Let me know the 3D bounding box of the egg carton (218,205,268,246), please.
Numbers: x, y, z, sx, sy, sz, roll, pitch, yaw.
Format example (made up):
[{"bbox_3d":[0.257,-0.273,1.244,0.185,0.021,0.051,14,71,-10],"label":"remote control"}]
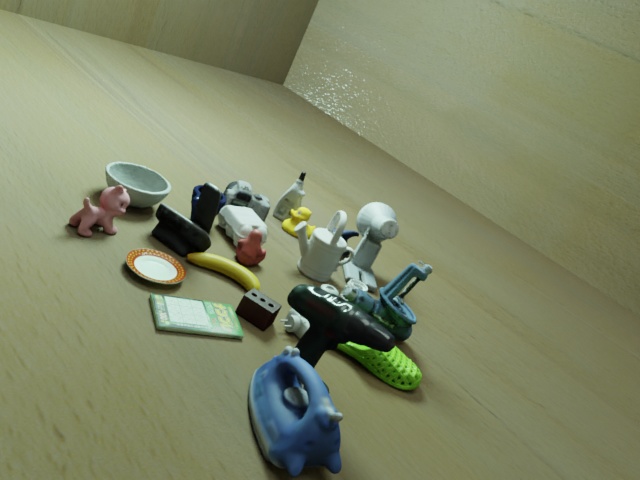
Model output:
[{"bbox_3d":[-0.210,-0.037,1.558,0.108,0.069,0.150,6,30,-43],"label":"egg carton"}]

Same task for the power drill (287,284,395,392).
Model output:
[{"bbox_3d":[0.014,0.199,1.082,0.229,0.208,0.076,38,24,26],"label":"power drill"}]

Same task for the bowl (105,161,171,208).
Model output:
[{"bbox_3d":[-0.471,-0.130,1.461,0.167,0.074,0.167,23,21,-9],"label":"bowl"}]

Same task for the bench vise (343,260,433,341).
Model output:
[{"bbox_3d":[0.169,0.142,1.377,0.208,0.219,0.121,10,27,-37],"label":"bench vise"}]

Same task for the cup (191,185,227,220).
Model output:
[{"bbox_3d":[-0.310,-0.083,1.511,0.091,0.095,0.118,31,22,11],"label":"cup"}]

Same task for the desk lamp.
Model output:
[{"bbox_3d":[0.157,0.009,1.680,0.118,0.213,0.203,21,22,-13],"label":"desk lamp"}]

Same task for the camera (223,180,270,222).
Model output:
[{"bbox_3d":[-0.225,-0.125,1.701,0.143,0.101,0.136,17,23,-23],"label":"camera"}]

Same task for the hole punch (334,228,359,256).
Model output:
[{"bbox_3d":[0.050,-0.011,1.770,0.109,0.091,0.100,0,33,-49],"label":"hole punch"}]

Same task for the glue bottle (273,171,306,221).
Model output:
[{"bbox_3d":[-0.082,-0.137,1.793,0.078,0.173,0.037,31,22,11],"label":"glue bottle"}]

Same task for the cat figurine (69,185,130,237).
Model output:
[{"bbox_3d":[-0.476,-0.076,1.269,0.067,0.117,0.128,35,23,22],"label":"cat figurine"}]

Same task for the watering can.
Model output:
[{"bbox_3d":[0.014,0.007,1.546,0.173,0.194,0.100,11,26,-34],"label":"watering can"}]

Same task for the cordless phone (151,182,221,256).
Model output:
[{"bbox_3d":[-0.307,-0.069,1.358,0.147,0.185,0.094,31,22,12],"label":"cordless phone"}]

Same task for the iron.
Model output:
[{"bbox_3d":[-0.042,0.262,0.963,0.119,0.141,0.257,11,26,-35],"label":"iron"}]

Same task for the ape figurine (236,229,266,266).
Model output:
[{"bbox_3d":[-0.171,0.015,1.452,0.077,0.092,0.076,30,21,9],"label":"ape figurine"}]

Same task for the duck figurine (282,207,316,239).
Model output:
[{"bbox_3d":[-0.055,-0.057,1.762,0.105,0.086,0.077,22,22,-11],"label":"duck figurine"}]
